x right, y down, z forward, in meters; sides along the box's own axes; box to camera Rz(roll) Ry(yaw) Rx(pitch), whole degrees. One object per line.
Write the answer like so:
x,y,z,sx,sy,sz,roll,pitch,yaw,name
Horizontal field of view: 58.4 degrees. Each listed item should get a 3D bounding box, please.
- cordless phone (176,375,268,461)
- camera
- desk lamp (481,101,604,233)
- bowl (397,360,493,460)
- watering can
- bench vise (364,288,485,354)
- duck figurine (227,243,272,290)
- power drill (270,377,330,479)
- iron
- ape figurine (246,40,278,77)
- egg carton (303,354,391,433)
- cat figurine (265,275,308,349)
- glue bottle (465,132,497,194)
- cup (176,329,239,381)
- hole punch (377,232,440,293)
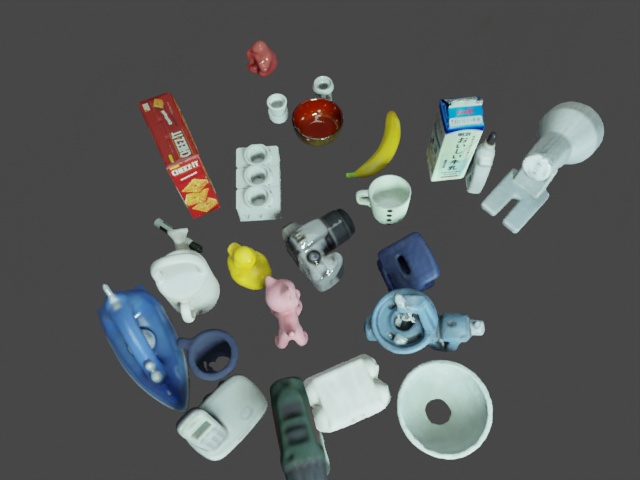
-0.168,0.292,0.967,0.094,0.185,0.148,37,72,15,cordless phone
0.010,0.004,1.136,0.137,0.101,0.143,-33,70,-13,camera
0.442,-0.146,1.136,0.117,0.213,0.203,39,73,16,desk lamp
0.216,0.303,1.019,0.167,0.075,0.167,0,67,1,bowl
-0.256,0.062,1.062,0.101,0.194,0.172,-30,69,-12,watering can
0.186,0.130,1.015,0.207,0.220,0.121,-12,67,-5,bench vise
-0.142,0.046,1.127,0.104,0.086,0.077,41,73,16,duck figurine
-0.027,0.345,0.930,0.075,0.208,0.229,-15,67,-6,power drill
-0.318,0.192,1.035,0.119,0.141,0.258,-32,70,-13,iron
-0.137,-0.427,1.329,0.076,0.092,0.077,-13,67,-5,ape figurine
0.047,0.278,1.034,0.150,0.069,0.107,-23,68,-9,egg carton
-0.065,0.129,1.073,0.067,0.118,0.127,-12,67,-5,cat figurine
0.332,-0.166,1.168,0.037,0.173,0.078,4,67,3,glue bottle
-0.202,0.214,1.050,0.117,0.095,0.092,18,68,8,cup
0.170,0.054,1.118,0.101,0.091,0.108,-21,68,-8,hole punch
